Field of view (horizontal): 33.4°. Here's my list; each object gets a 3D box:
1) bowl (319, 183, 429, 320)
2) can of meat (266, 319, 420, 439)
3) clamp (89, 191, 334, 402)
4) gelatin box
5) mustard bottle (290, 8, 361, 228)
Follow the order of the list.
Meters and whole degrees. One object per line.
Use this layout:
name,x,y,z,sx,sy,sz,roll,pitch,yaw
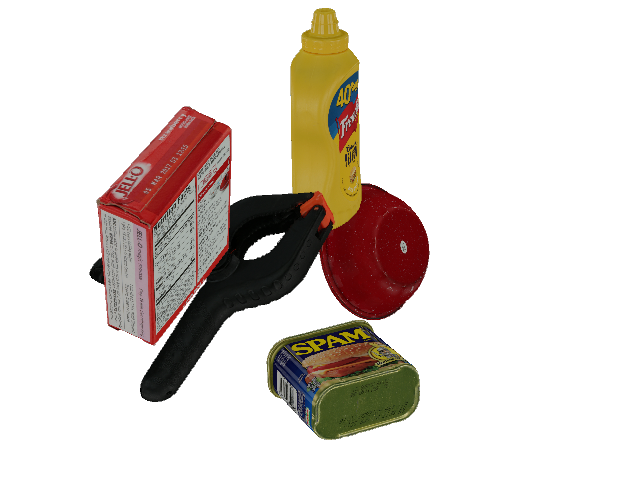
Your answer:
bowl,0.075,0.010,1.229,0.161,0.162,0.055,0,-7,-43
can of meat,0.019,0.114,0.872,0.102,0.057,0.084,-12,25,-24
clamp,-0.065,0.030,0.701,0.171,0.120,0.039,-26,-29,7
gelatin box,-0.072,-0.006,0.500,0.030,0.089,0.073,22,50,14
mustard bottle,0.005,-0.112,0.956,0.058,0.192,0.096,9,28,21
